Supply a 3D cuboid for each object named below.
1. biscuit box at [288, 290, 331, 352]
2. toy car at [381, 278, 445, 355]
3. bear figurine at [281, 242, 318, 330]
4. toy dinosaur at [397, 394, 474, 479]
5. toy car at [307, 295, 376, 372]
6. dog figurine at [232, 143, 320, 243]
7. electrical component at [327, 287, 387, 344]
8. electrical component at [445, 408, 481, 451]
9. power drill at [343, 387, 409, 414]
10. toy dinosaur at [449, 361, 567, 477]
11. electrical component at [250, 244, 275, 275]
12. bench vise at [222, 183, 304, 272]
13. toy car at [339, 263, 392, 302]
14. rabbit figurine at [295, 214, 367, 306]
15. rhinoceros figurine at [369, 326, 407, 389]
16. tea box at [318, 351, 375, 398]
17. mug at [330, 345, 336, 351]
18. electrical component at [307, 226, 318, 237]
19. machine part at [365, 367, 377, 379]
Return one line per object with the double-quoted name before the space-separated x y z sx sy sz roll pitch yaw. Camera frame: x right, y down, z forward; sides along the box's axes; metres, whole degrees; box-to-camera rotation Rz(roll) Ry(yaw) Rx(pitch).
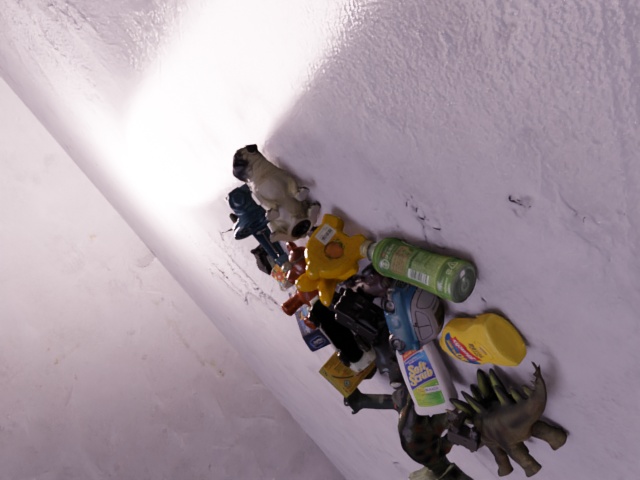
"biscuit box" -0.029 0.204 1.420 0.062 0.059 0.203 63 -179 -33
"toy car" 0.184 0.139 1.020 0.103 0.109 0.161 1 122 30
"bear figurine" -0.041 0.106 1.305 0.120 0.132 0.195 26 156 32
"toy dinosaur" 0.257 0.475 1.313 0.131 0.192 0.404 7 137 53
"toy car" 0.046 0.208 1.228 0.202 0.073 0.056 50 -167 23
"dog figurine" -0.100 -0.098 1.130 0.191 0.121 0.172 49 159 33
"electrical component" 0.078 0.157 1.142 0.134 0.058 0.114 30 161 15
"electrical component" 0.287 0.382 1.082 0.078 0.045 0.102 10 143 30
"power drill" 0.172 0.422 1.450 0.207 0.086 0.231 -7 142 19
"toy dinosaur" 0.361 0.350 1.045 0.199 0.105 0.470 43 153 16
"electrical component" -0.129 0.054 1.439 0.048 0.075 0.119 25 152 40
"bench vise" -0.138 -0.024 1.235 0.240 0.129 0.223 53 166 9
"toy car" 0.100 0.103 1.151 0.089 0.053 0.202 46 156 -6
"rabbit figurine" 0.031 0.052 1.091 0.122 0.162 0.173 28 171 12
"rhinoceros figurine" 0.154 0.254 1.248 0.112 0.073 0.190 -12 102 49
"tea box" 0.088 0.291 1.326 0.098 0.169 0.068 43 158 12
"mug" 0.045 0.249 1.461 0.107 0.081 0.109 43 163 35
"electrical component" -0.002 -0.004 1.186 0.063 0.021 0.094 54 156 -17
"machine part" 0.101 0.366 1.549 0.079 0.079 0.243 47 157 -1
